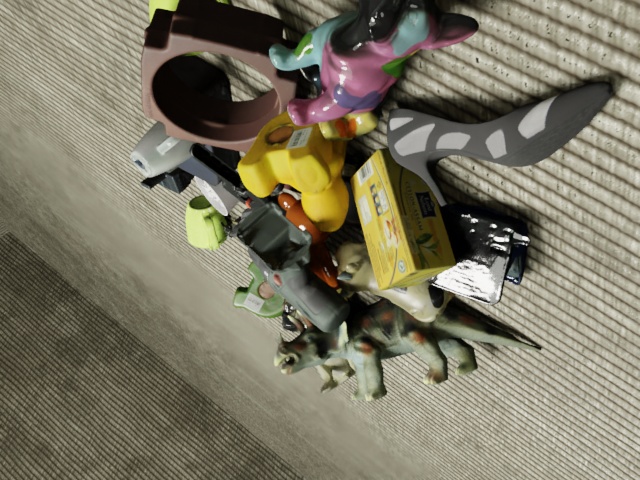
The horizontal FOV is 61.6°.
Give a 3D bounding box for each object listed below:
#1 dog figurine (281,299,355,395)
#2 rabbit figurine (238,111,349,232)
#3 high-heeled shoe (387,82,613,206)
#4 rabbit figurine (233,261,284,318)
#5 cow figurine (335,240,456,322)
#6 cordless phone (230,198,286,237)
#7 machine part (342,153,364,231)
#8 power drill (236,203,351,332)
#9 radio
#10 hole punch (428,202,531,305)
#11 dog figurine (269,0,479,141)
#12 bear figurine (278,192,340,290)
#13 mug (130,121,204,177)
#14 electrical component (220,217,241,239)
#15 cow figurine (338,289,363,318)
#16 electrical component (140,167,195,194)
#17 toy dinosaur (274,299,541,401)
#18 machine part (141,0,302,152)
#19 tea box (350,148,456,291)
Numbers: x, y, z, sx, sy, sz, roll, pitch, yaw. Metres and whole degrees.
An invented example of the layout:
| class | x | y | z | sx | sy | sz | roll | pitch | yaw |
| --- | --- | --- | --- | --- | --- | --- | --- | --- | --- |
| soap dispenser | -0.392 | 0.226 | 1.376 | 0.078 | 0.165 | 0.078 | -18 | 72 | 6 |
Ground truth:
| class | x | y | z | sx | sy | sz | roll | pitch | yaw |
| --- | --- | --- | --- | --- | --- | --- | --- | --- | --- |
| dog figurine | 0.006 | 0.191 | 1.059 | 0.190 | 0.121 | 0.172 | 56 | 170 | 17 |
| rabbit figurine | -0.015 | -0.089 | 0.737 | 0.122 | 0.162 | 0.173 | -14 | 132 | 24 |
| high-heeled shoe | 0.179 | -0.140 | 0.596 | 0.249 | 0.086 | 0.145 | -34 | 70 | 42 |
| rabbit figurine | -0.086 | 0.103 | 1.158 | 0.159 | 0.121 | 0.170 | 19 | -177 | 6 |
| cow figurine | 0.109 | 0.062 | 0.849 | 0.195 | 0.127 | 0.085 | 30 | 145 | 20 |
| cordless phone | -0.071 | 0.008 | 1.062 | 0.184 | 0.089 | 0.147 | 44 | 152 | -25 |
| machine part | 0.046 | -0.078 | 0.836 | 0.084 | 0.039 | 0.138 | 9 | 135 | 32 |
| power drill | -0.058 | 0.034 | 0.814 | 0.232 | 0.086 | 0.207 | 41 | 160 | 27 |
| radio | -0.218 | -0.209 | 0.950 | 0.131 | 0.073 | 0.229 | 30 | 149 | 20 |
| hole punch | 0.215 | 0.011 | 0.718 | 0.142 | 0.092 | 0.115 | 22 | 115 | 37 |
| dog figurine | 0.067 | -0.201 | 0.588 | 0.219 | 0.191 | 0.108 | -20 | 75 | 32 |
| bear figurine | -0.004 | -0.001 | 0.940 | 0.120 | 0.132 | 0.195 | 20 | 127 | 32 |
| mug | -0.249 | -0.152 | 0.876 | 0.110 | 0.107 | 0.080 | -1 | 132 | 53 |
| electrical component | -0.165 | -0.020 | 1.152 | 0.102 | 0.045 | 0.078 | 1 | 129 | 50 |
| cow figurine | 0.052 | 0.146 | 1.082 | 0.098 | 0.068 | 0.167 | 2 | 133 | 44 |
| electrical component | -0.308 | -0.130 | 1.109 | 0.075 | 0.119 | 0.047 | 21 | 143 | 29 |
| toy dinosaur | 0.131 | 0.153 | 0.895 | 0.131 | 0.405 | 0.192 | 47 | -154 | -77 |
| machine part | -0.135 | -0.219 | 0.737 | 0.201 | 0.087 | 0.201 | 10 | 152 | -12 |
| tea box | 0.106 | -0.027 | 0.715 | 0.098 | 0.068 | 0.169 | 139 | 120 | -61 |
